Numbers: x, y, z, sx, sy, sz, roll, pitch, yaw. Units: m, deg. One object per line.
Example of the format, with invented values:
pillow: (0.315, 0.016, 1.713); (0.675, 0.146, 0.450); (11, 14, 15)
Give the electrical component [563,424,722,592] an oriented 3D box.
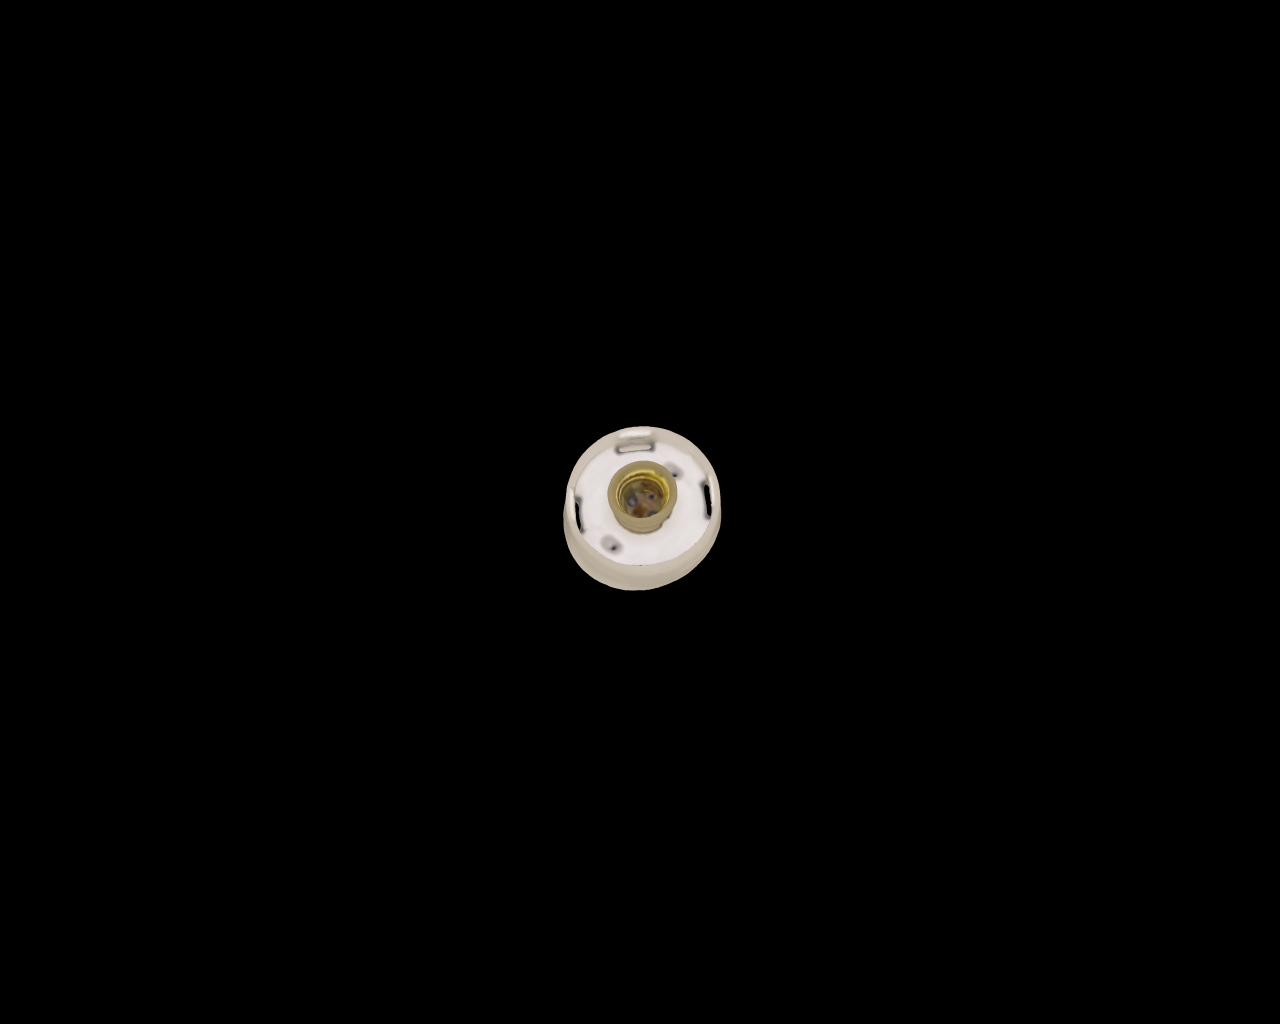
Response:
electrical component: (0.001, -0.003, 0.650); (0.099, 0.099, 0.064); (0, -20, 0)
